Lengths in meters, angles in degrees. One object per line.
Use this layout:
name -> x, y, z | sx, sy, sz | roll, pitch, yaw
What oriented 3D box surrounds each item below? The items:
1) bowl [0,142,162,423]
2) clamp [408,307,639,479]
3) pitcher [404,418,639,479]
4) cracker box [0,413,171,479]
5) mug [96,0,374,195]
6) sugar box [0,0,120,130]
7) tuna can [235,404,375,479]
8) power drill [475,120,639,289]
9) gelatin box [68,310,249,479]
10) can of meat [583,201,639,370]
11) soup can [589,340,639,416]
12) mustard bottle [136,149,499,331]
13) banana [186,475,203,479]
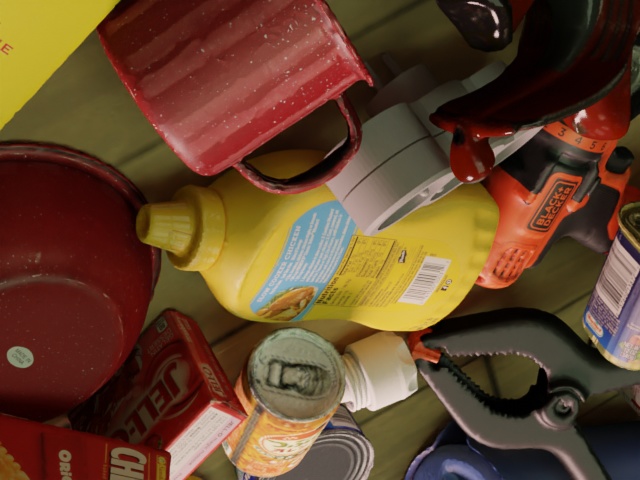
bowl -> -0.143, 0.037, 0.496 | 0.162, 0.055, 0.162 | -16, 133, -19
clamp -> 0.152, 0.108, 0.675 | 0.210, 0.036, 0.165 | 14, 105, -5
pitcher -> 0.190, 0.211, 0.789 | 0.242, 0.145, 0.149 | -2, 124, -34
cracker box -> -0.197, 0.145, 0.485 | 0.213, 0.072, 0.164 | 19, 128, -21
mug -> -0.030, -0.071, 0.441 | 0.081, 0.093, 0.117 | -34, 109, 5
sugar box -> -0.130, -0.100, 0.394 | 0.176, 0.048, 0.093 | -44, 135, 10
tuna can -> -0.010, 0.142, 0.681 | 0.086, 0.034, 0.086 | -17, 133, -19
power drill -> 0.181, -0.046, 0.623 | 0.187, 0.057, 0.185 | 9, 123, -34
gelatin box -> -0.088, 0.093, 0.563 | 0.089, 0.073, 0.030 | -46, 135, 11
can of meat -> 0.209, 0.023, 0.616 | 0.102, 0.057, 0.084 | -9, 134, -22
soup can -> 0.245, 0.097, 0.749 | 0.068, 0.102, 0.068 | -17, 133, -19
mustard bottle -> -0.004, 0.000, 0.547 | 0.191, 0.058, 0.096 | 6, 129, -35
banana -> -0.086, 0.210, 0.695 | 0.069, 0.037, 0.198 | -5, 129, -5
